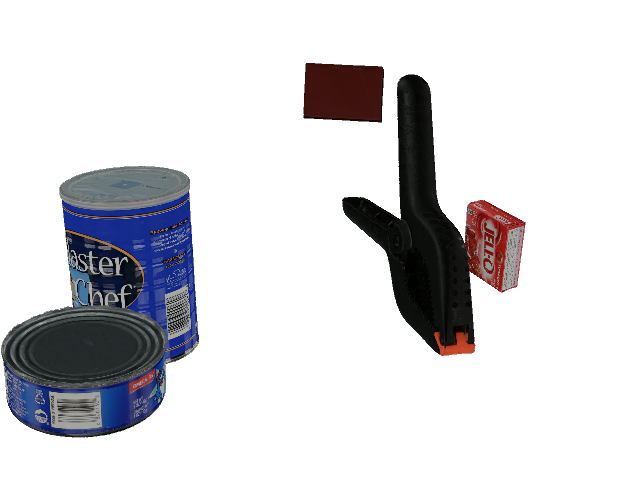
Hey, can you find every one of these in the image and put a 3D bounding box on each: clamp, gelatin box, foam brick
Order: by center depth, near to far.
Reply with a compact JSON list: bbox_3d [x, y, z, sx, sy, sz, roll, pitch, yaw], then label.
[{"bbox_3d":[0.075,-0.011,0.816,0.036,0.210,0.165,-4,-41,-21],"label":"clamp"},{"bbox_3d":[0.022,-0.144,1.038,0.078,0.051,0.053,3,13,1],"label":"foam brick"},{"bbox_3d":[0.204,0.006,1.265,0.030,0.089,0.073,-16,32,-29],"label":"gelatin box"}]

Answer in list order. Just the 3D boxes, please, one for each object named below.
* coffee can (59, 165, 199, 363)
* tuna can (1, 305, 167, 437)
[{"bbox_3d":[-0.153,0.020,0.867,0.103,0.140,0.103,-1,19,0],"label":"coffee can"},{"bbox_3d":[-0.125,0.069,0.569,0.086,0.034,0.086,2,24,-1],"label":"tuna can"}]
